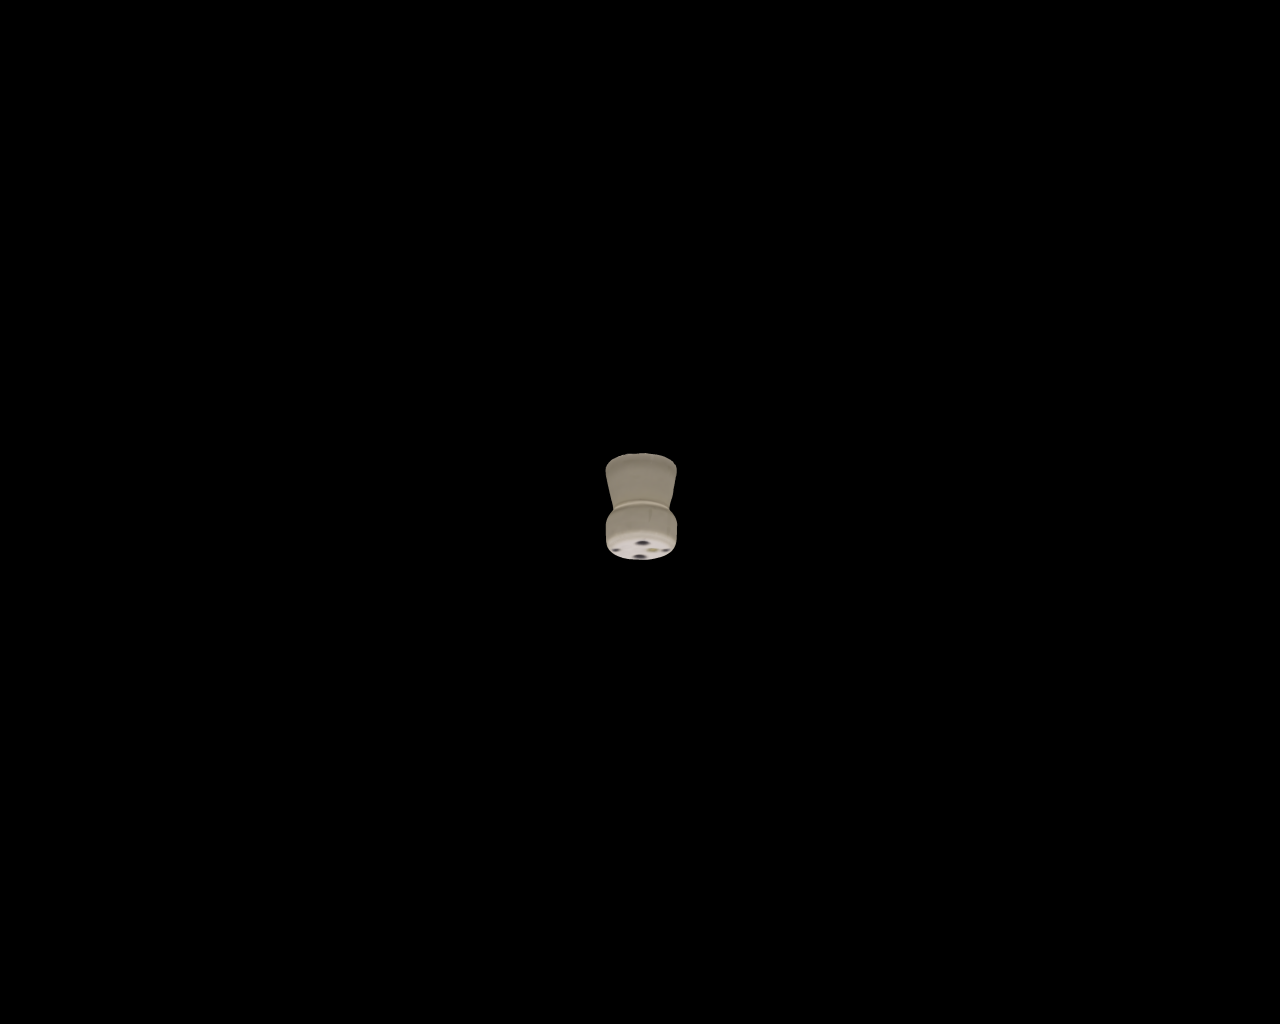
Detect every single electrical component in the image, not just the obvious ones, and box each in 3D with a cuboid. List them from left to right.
[{"bbox_3d":[0.001,-0.003,0.650,0.045,0.055,0.044,0,-23,0],"label":"electrical component"}]
